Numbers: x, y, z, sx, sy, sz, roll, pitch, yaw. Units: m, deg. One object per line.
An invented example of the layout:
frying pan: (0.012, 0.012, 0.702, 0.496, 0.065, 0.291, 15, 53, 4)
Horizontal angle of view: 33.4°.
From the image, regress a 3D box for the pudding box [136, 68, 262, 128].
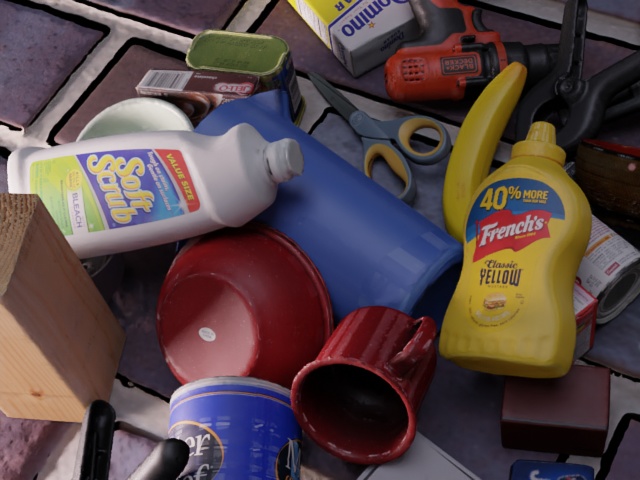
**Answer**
pudding box: (-0.105, -0.112, 0.991, 0.114, 0.090, 0.039, 8, 46, 17)

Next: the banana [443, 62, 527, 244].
banana: (0.142, -0.066, 0.933, 0.070, 0.037, 0.197, -12, 54, 40)

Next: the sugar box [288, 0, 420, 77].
sugar box: (0.026, -0.251, 1.090, 0.093, 0.048, 0.176, -31, 55, -11)

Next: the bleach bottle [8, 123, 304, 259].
bleach bottle: (-0.130, -0.048, 0.845, 0.251, 0.068, 0.102, -11, 83, 26)

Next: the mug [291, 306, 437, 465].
mug: (0.043, 0.094, 0.765, 0.093, 0.117, 0.081, 39, 37, -2)

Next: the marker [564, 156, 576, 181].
marker: (0.193, -0.037, 0.928, 0.121, 0.020, 0.020, -38, 58, -15)

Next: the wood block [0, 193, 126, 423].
wood block: (-0.233, 0.058, 0.830, 0.091, 0.206, 0.090, 2, 57, 12)

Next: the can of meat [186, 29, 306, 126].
can of meat: (-0.071, -0.151, 1.016, 0.102, 0.084, 0.057, 9, 57, 16)

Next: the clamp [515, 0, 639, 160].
clamp: (0.222, -0.138, 0.942, 0.171, 0.039, 0.120, -48, 45, 10)

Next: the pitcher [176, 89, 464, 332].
pitcher: (-0.006, 0.001, 0.886, 0.243, 0.149, 0.144, 35, 53, 25)

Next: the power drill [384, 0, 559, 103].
power drill: (0.145, -0.223, 1.006, 0.184, 0.057, 0.187, -5, 77, -4)

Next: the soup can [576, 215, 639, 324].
soup can: (0.208, 0.011, 0.863, 0.068, 0.068, 0.102, -36, 58, -14)

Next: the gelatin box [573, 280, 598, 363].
gelatin box: (0.176, 0.047, 0.842, 0.030, 0.073, 0.089, -37, 58, -14)

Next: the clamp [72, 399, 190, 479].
clamp: (-0.175, 0.219, 0.784, 0.165, 0.036, 0.210, 18, 81, 62)

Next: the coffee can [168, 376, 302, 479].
coffee can: (-0.065, 0.184, 0.775, 0.103, 0.103, 0.140, -4, 56, 8)

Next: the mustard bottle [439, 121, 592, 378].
mustard bottle: (0.150, 0.003, 0.790, 0.096, 0.058, 0.191, 0, 70, 40)

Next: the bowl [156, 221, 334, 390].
bowl: (-0.072, 0.067, 0.829, 0.162, 0.055, 0.162, 4, 98, 28)

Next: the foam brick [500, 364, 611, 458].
foam brick: (0.176, 0.127, 0.801, 0.078, 0.053, 0.051, 4, 57, 12)

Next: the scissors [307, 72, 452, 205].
scissors: (0.056, -0.116, 0.997, 0.096, 0.016, 0.202, -33, 53, 15)
